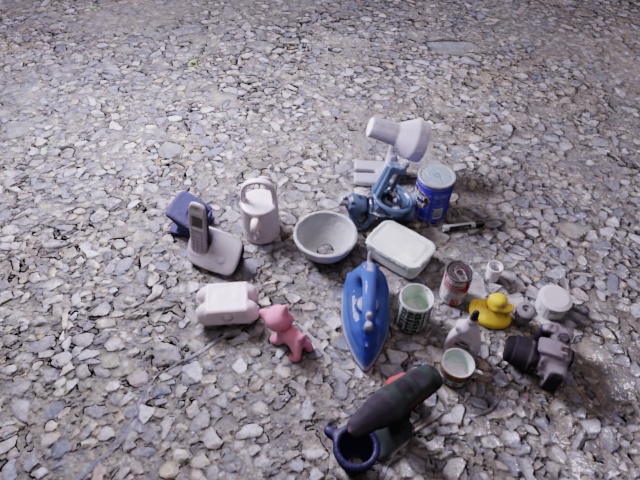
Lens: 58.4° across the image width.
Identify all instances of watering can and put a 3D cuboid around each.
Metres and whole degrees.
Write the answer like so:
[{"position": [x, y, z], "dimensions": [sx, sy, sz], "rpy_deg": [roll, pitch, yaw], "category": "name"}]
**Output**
[{"position": [-0.159, -0.094, 1.500], "dimensions": [0.101, 0.194, 0.172], "rpy_deg": [-11, 49, -11], "category": "watering can"}]

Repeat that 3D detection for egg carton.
[{"position": [-0.218, 0.155, 1.358], "dimensions": [0.150, 0.069, 0.107], "rpy_deg": [-4, 48, -6], "category": "egg carton"}]

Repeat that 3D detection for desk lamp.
[{"position": [0.205, -0.257, 1.649], "dimensions": [0.203, 0.214, 0.118], "rpy_deg": [3, 48, 1], "category": "desk lamp"}]

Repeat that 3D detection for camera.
[{"position": [0.489, 0.244, 1.284], "dimensions": [0.136, 0.101, 0.143], "rpy_deg": [17, 50, 13], "category": "camera"}]

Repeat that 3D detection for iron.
[{"position": [0.110, 0.157, 1.320], "dimensions": [0.118, 0.141, 0.258], "rpy_deg": [2, 48, 0], "category": "iron"}]

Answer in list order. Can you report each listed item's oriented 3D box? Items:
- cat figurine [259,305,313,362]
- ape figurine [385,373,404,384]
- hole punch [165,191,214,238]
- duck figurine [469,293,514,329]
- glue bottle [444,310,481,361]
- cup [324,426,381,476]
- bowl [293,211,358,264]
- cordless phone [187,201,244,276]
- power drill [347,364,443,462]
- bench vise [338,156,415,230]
[{"position": [-0.076, 0.197, 1.293], "dimensions": [0.127, 0.118, 0.067], "rpy_deg": [34, 55, 25], "category": "cat figurine"}, {"position": [0.171, 0.315, 1.214], "dimensions": [0.078, 0.092, 0.076], "rpy_deg": [-8, 49, -9], "category": "ape figurine"}, {"position": [-0.347, -0.068, 1.539], "dimensions": [0.101, 0.091, 0.109], "rpy_deg": [15, 49, 11], "category": "hole punch"}, {"position": [0.412, 0.159, 1.368], "dimensions": [0.104, 0.086, 0.077], "rpy_deg": [19, 50, 14], "category": "duck figurine"}, {"position": [0.324, 0.206, 1.263], "dimensions": [0.078, 0.173, 0.037], "rpy_deg": [18, 50, 14], "category": "glue bottle"}, {"position": [0.057, 0.413, 1.118], "dimensions": [0.117, 0.095, 0.092], "rpy_deg": [25, 52, 19], "category": "cup"}, {"position": [0.014, 0.005, 1.498], "dimensions": [0.167, 0.075, 0.167], "rpy_deg": [1, 48, -1], "category": "bowl"}, {"position": [-0.264, -0.008, 1.424], "dimensions": [0.147, 0.185, 0.094], "rpy_deg": [17, 50, 13], "category": "cordless phone"}, {"position": [0.138, 0.343, 1.109], "dimensions": [0.230, 0.208, 0.075], "rpy_deg": [-31, 56, -27], "category": "power drill"}, {"position": [0.161, -0.117, 1.517], "dimensions": [0.208, 0.220, 0.121], "rpy_deg": [-16, 50, -16], "category": "bench vise"}]
